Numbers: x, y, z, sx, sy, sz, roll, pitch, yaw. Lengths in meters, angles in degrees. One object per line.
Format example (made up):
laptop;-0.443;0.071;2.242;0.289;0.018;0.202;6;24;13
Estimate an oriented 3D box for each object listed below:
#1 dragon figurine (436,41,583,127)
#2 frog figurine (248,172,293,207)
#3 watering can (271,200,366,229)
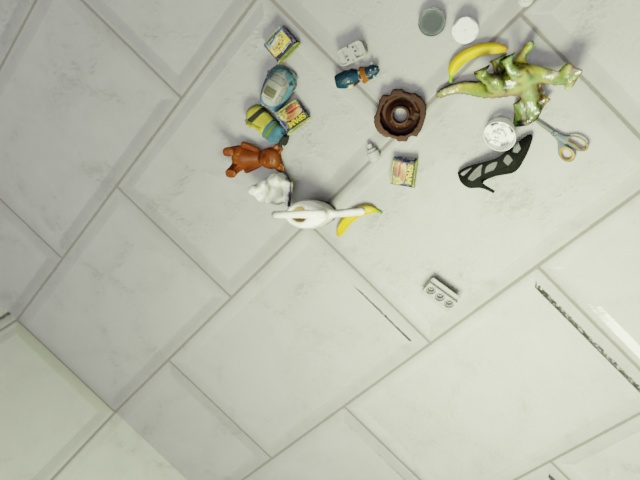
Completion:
dragon figurine;0.590;-0.454;1.595;0.406;0.240;0.125;-22;19;39
frog figurine;-0.185;-0.185;1.878;0.159;0.125;0.134;1;-32;-12
watering can;0.006;-0.092;1.821;0.347;0.104;0.225;-1;3;16
